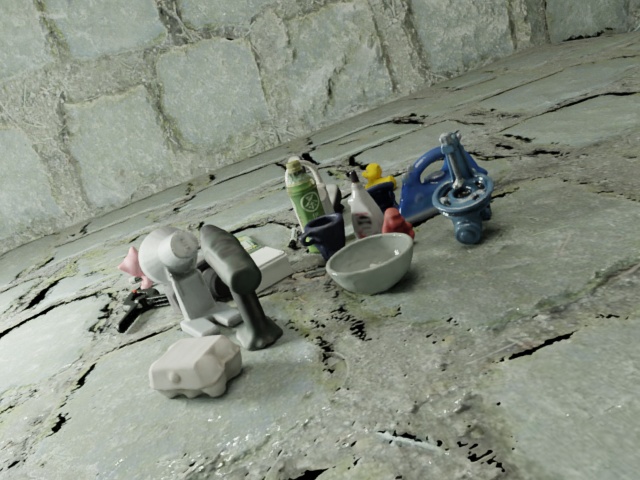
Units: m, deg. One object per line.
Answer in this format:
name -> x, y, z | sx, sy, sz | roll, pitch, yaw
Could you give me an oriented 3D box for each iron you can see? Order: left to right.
iron -> 0.266, -0.146, 1.355 | 0.259, 0.142, 0.118 | -28, 20, -23

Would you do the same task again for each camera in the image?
camera -> -0.262, 0.093, 1.288 | 0.143, 0.101, 0.136 | -33, 22, -35

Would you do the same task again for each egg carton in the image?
egg carton -> -0.205, 0.210, 0.939 | 0.150, 0.069, 0.107 | -10, 20, 28

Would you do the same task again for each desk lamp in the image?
desk lamp -> -0.268, 0.075, 1.164 | 0.118, 0.214, 0.202 | -30, 21, -29

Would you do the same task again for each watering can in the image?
watering can -> -0.023, -0.113, 1.480 | 0.101, 0.194, 0.172 | -33, 22, -35

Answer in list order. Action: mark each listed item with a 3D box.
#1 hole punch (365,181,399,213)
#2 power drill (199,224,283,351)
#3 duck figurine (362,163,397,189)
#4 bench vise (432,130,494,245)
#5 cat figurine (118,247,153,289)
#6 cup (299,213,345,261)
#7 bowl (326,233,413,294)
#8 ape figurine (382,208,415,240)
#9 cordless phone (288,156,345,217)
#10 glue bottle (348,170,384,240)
hole punch -> 0.136, -0.102, 1.446 | 0.108, 0.091, 0.101 | -22, 18, -6
power drill -> -0.146, 0.082, 1.021 | 0.076, 0.209, 0.229 | -26, 19, -18
duck figurine -> 0.166, -0.180, 1.651 | 0.104, 0.086, 0.078 | -2, 25, 44
bench vise -> 0.273, -0.121, 1.146 | 0.121, 0.220, 0.207 | -18, 18, 8
cat figurine -> -0.476, 0.068, 1.560 | 0.128, 0.118, 0.067 | -23, 18, -9
cup -> 0.012, 0.005, 1.264 | 0.118, 0.095, 0.091 | -33, 22, -33
bowl -> 0.100, 0.053, 1.061 | 0.167, 0.075, 0.167 | -18, 18, 6
ape figurine -> 0.158, -0.022, 1.191 | 0.078, 0.092, 0.076 | -27, 19, -20
cordless phone -> -0.020, -0.149, 1.597 | 0.147, 0.185, 0.094 | -5, 24, 39
glue bottle -> 0.096, -0.074, 1.274 | 0.078, 0.173, 0.037 | -8, 22, 32
